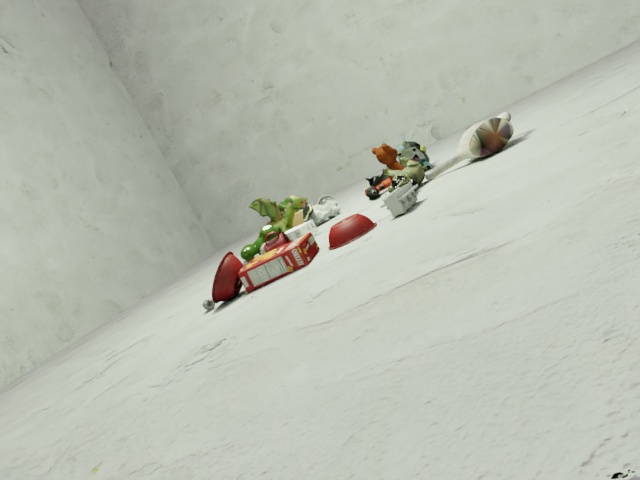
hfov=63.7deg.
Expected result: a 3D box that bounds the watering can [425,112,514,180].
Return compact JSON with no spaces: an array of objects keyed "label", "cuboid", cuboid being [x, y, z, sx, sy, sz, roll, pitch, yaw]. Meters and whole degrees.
[{"label":"watering can","cuboid":[0.510,-0.311,1.728,0.347,0.104,0.226,-41,6,5]}]

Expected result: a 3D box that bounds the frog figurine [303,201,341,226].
[{"label":"frog figurine","cuboid":[0.007,-0.117,2.315,0.159,0.123,0.137,8,-1,-23]}]

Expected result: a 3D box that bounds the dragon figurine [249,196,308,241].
[{"label":"dragon figurine","cuboid":[-0.220,-0.077,2.267,0.407,0.241,0.124,-23,11,21]}]
